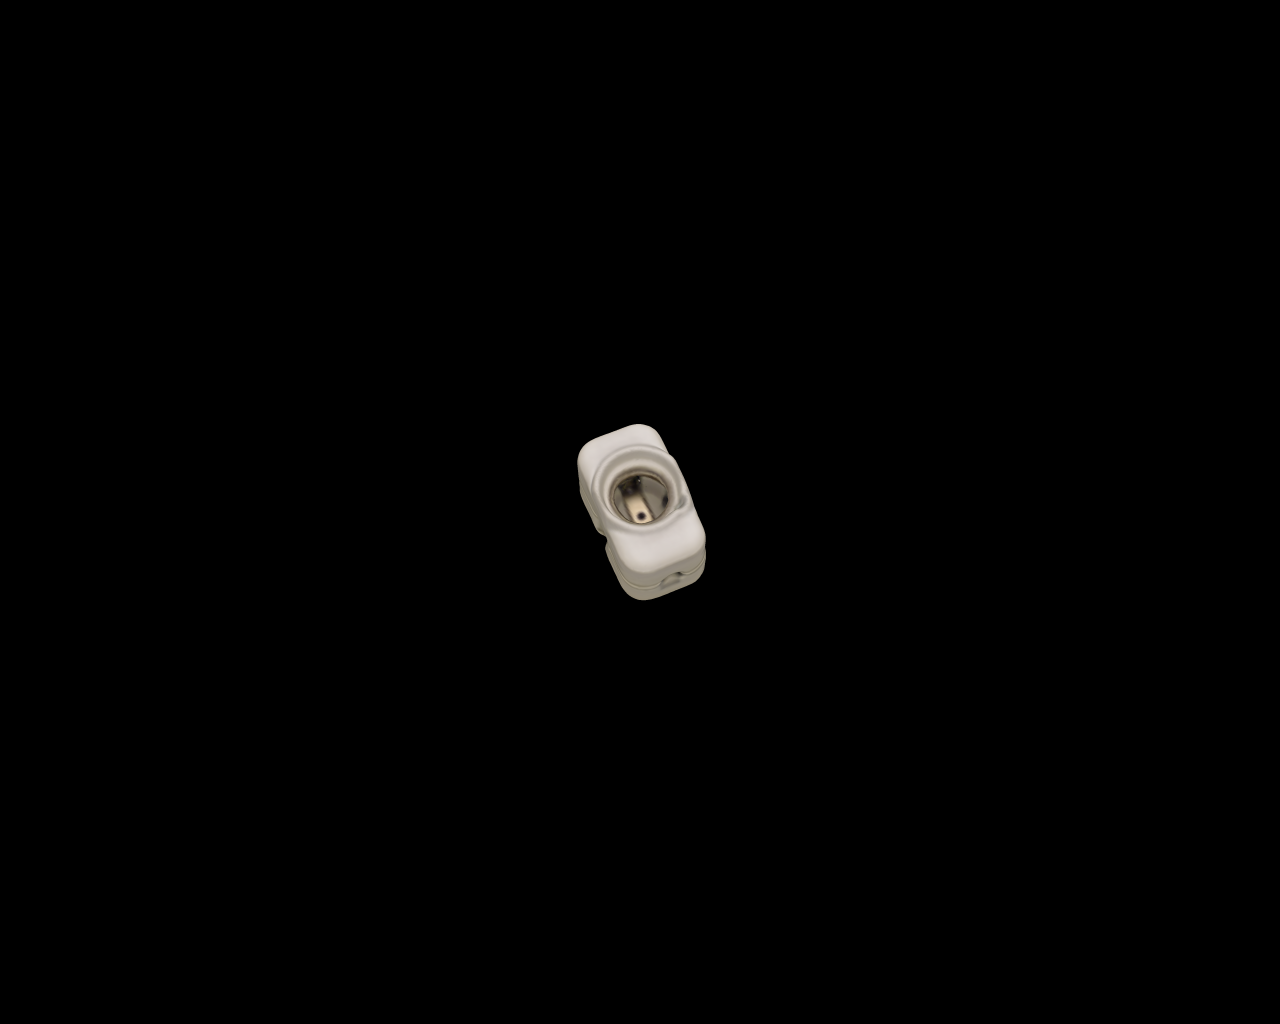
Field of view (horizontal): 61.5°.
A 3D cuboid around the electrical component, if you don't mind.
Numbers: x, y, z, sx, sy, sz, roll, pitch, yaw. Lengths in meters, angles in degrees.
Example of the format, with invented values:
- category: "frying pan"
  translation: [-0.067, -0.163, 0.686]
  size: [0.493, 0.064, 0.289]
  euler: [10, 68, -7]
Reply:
- category: "electrical component"
  translation: [0.001, -0.003, 0.650]
  size: [0.054, 0.095, 0.059]
  euler: [-20, -24, -9]
